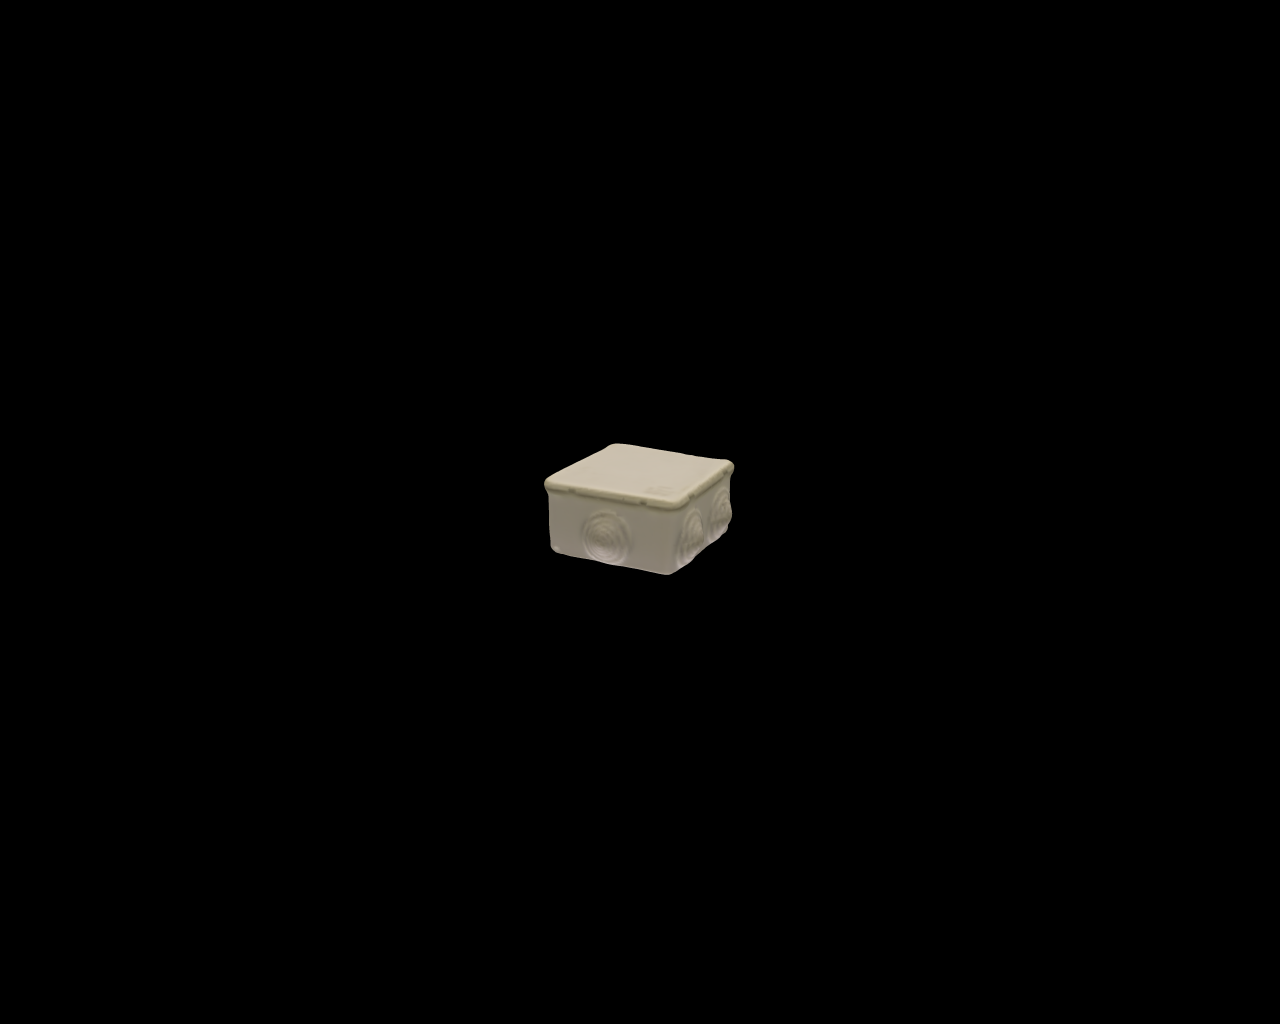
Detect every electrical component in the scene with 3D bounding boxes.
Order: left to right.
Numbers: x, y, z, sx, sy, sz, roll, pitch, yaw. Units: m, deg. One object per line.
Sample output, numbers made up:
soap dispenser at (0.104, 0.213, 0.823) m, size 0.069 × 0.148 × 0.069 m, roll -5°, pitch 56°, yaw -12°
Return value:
electrical component at (0.001, -0.003, 0.650) m, size 0.100 × 0.048 × 0.100 m, roll 10°, pitch 23°, yaw 26°
